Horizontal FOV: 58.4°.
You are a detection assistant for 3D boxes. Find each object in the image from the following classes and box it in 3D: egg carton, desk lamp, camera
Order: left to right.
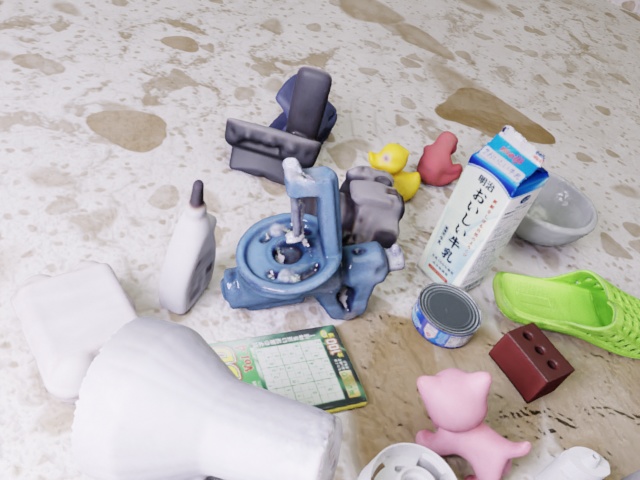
[{"bbox_3d":[-0.238,0.089,0.578,0.107,0.069,0.150,-19,54,-34],"label":"egg carton"},{"bbox_3d":[-0.075,0.174,0.440,0.203,0.213,0.118,23,42,5],"label":"desk lamp"},{"bbox_3d":[0.040,-0.048,0.800,0.137,0.101,0.143,9,43,-11],"label":"camera"}]

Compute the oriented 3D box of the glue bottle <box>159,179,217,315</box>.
[{"bbox_3d":[-0.140,0.002,0.627,0.037,0.173,0.078,25,42,7],"label":"glue bottle"}]

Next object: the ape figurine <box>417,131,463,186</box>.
[{"bbox_3d":[0.205,-0.141,0.965,0.076,0.092,0.077,-14,51,-31],"label":"ape figurine"}]

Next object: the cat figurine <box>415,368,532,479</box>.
[{"bbox_3d":[0.153,0.184,0.584,0.127,0.118,0.067,37,45,19],"label":"cat figurine"}]

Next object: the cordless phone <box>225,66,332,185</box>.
[{"bbox_3d":[-0.060,-0.183,0.842,0.147,0.185,0.094,12,42,-7],"label":"cordless phone"}]

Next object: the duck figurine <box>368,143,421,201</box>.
[{"bbox_3d":[0.114,-0.112,0.905,0.105,0.086,0.077,8,43,-11],"label":"duck figurine"}]

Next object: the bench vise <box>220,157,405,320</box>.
[{"bbox_3d":[0.000,-0.006,0.652,0.208,0.220,0.121,-12,50,-30],"label":"bench vise"}]

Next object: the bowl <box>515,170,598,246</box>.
[{"bbox_3d":[0.354,-0.044,0.930,0.167,0.075,0.167,10,43,-9],"label":"bowl"}]

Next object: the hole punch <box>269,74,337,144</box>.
[{"bbox_3d":[-0.023,-0.215,0.960,0.101,0.091,0.109,23,42,5],"label":"hole punch"}]
